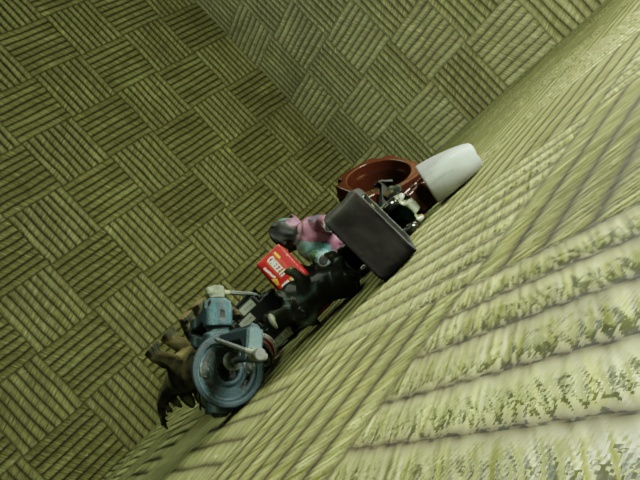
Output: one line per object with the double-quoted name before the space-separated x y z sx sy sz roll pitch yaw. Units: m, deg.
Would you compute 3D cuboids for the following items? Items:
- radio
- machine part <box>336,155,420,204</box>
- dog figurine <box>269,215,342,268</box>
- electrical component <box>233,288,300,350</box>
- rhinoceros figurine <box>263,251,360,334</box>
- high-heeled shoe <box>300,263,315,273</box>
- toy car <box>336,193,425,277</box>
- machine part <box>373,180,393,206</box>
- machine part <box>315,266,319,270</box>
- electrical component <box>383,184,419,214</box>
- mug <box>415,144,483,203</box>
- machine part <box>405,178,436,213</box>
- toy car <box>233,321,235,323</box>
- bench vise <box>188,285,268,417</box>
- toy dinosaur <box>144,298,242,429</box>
"radio" 0.081 -0.017 0.873 0.073 0.131 0.229 -45 0 7
"machine part" 0.161 -0.136 1.418 0.201 0.087 0.201 -31 35 -25
"dog figurine" -0.002 -0.004 1.175 0.219 0.191 0.108 13 97 59
"electrical component" -0.117 0.170 1.139 0.115 0.134 0.058 -42 1 7
"rhinoceros figurine" -0.016 0.100 0.954 0.190 0.112 0.073 -29 -29 12
"high-heeled shoe" -0.025 0.121 1.419 0.249 0.086 0.145 -57 -29 -47
"toy car" 0.109 -0.005 1.024 0.201 0.073 0.056 -44 1 19
"machine part" 0.134 -0.057 1.130 0.039 0.138 0.084 -1 1 -2
"machine part" 0.044 0.056 1.385 0.079 0.079 0.243 -44 -1 18
"electrical component" 0.163 -0.065 1.065 0.045 0.102 0.078 -48 26 -23
"mug" 0.245 -0.130 0.999 0.107 0.081 0.109 -31 -3 16
"machine part" 0.230 -0.107 1.159 0.179 0.056 0.179 -43 1 0
"toy car" -0.169 0.216 1.357 0.053 0.089 0.202 -3 -1 27
"bench vise" -0.143 0.170 0.869 0.240 0.129 0.223 -28 51 57
"toy dinosaur" -0.277 0.277 1.164 0.471 0.198 0.105 -44 1 37
